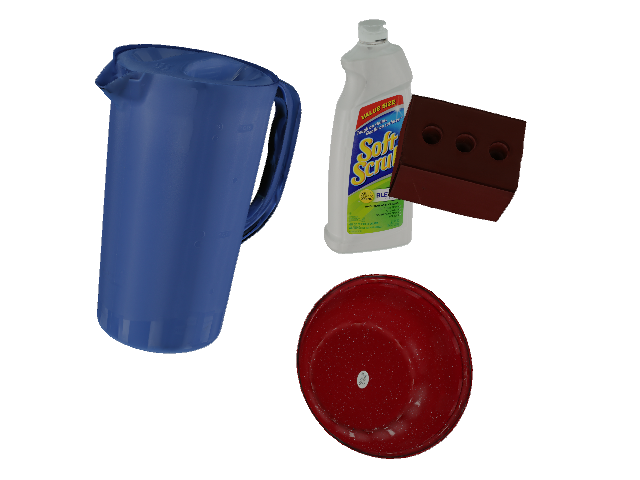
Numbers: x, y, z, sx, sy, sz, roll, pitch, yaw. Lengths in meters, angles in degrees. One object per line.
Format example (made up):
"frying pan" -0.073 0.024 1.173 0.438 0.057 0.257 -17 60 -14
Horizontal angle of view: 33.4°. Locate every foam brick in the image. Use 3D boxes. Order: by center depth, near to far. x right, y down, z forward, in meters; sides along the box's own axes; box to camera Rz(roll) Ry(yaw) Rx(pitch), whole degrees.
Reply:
"foam brick" 0.088 -0.052 0.693 0.078 0.053 0.051 13 -23 -1

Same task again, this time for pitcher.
"pitcher" -0.110 -0.035 0.892 0.149 0.243 0.145 12 20 4

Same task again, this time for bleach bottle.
"bleach bottle" 0.051 -0.113 1.167 0.102 0.251 0.068 -7 25 -9

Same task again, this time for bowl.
"bowl" 0.043 0.111 0.899 0.162 0.162 0.055 0 4 23
